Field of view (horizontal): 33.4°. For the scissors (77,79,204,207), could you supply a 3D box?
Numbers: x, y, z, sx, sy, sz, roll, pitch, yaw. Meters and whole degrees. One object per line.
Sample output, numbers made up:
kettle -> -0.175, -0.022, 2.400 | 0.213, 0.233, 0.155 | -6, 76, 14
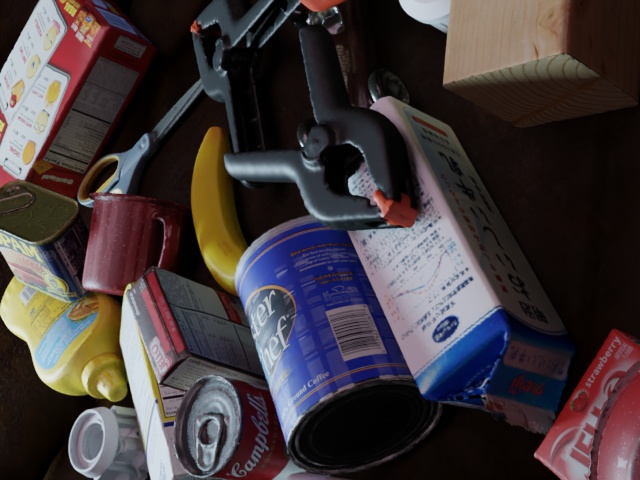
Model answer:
scissors -> -0.163, -0.070, 1.000 | 0.202, 0.016, 0.096 | -29, 58, 35

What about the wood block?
wood block -> 0.146, -0.188, 0.674 | 0.091, 0.090, 0.206 | -8, 71, 44

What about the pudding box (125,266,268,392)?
pudding box -> -0.083, 0.076, 0.794 | 0.039, 0.113, 0.090 | -45, 48, 20

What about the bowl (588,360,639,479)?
bowl -> 0.199, 0.116, 0.506 | 0.162, 0.055, 0.162 | -6, 78, 30

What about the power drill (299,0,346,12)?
power drill -> 0.049, -0.258, 0.780 | 0.185, 0.057, 0.187 | -21, 34, 35

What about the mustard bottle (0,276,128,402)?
mustard bottle -> -0.222, 0.085, 0.969 | 0.096, 0.058, 0.192 | -48, 45, -1

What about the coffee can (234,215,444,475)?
coffee can -> 0.009, 0.067, 0.705 | 0.103, 0.102, 0.140 | -44, 45, 25

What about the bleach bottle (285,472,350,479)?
bleach bottle -> 0.073, 0.206, 0.626 | 0.251, 0.068, 0.102 | 3, 74, 44

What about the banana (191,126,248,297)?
banana -> -0.073, -0.014, 0.870 | 0.070, 0.037, 0.198 | -43, 45, 14

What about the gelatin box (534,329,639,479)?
gelatin box -> 0.170, 0.106, 0.586 | 0.073, 0.030, 0.089 | 41, 105, 45

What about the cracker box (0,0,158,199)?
cracker box -> -0.267, -0.147, 1.093 | 0.214, 0.072, 0.164 | -58, 43, 14

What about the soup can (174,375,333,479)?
soup can -> -0.041, 0.135, 0.737 | 0.069, 0.102, 0.068 | -18, 63, 40

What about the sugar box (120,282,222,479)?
sugar box -> -0.119, 0.126, 0.837 | 0.093, 0.048, 0.176 | 108, 147, -49

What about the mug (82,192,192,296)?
mug -> -0.150, 0.008, 0.903 | 0.117, 0.093, 0.081 | -1, 80, 54

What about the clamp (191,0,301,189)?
clamp -> -0.065, -0.160, 0.886 | 0.210, 0.036, 0.165 | -122, 41, -52

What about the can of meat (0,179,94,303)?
can of meat -> -0.245, 0.003, 0.952 | 0.102, 0.084, 0.057 | 19, 53, 34

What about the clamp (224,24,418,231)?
clamp -> 0.009, -0.068, 0.692 | 0.172, 0.039, 0.120 | 33, 107, 42
